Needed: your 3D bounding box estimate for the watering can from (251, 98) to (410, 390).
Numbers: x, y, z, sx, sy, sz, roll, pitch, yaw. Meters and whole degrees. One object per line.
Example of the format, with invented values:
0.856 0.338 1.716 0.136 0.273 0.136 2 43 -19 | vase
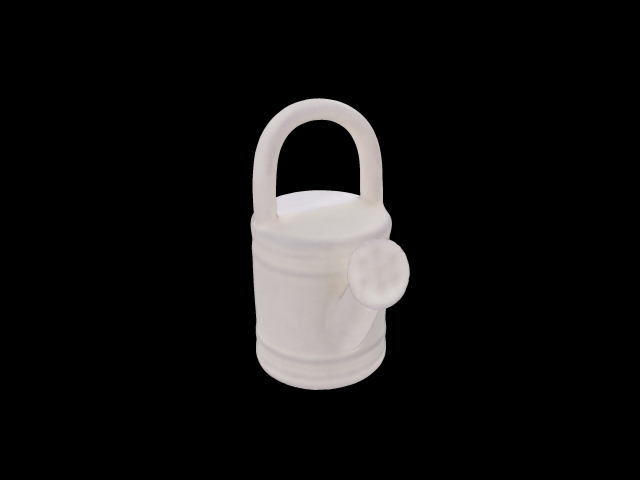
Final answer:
0.006 0.001 0.401 0.101 0.194 0.172 -22 33 -39 | watering can
